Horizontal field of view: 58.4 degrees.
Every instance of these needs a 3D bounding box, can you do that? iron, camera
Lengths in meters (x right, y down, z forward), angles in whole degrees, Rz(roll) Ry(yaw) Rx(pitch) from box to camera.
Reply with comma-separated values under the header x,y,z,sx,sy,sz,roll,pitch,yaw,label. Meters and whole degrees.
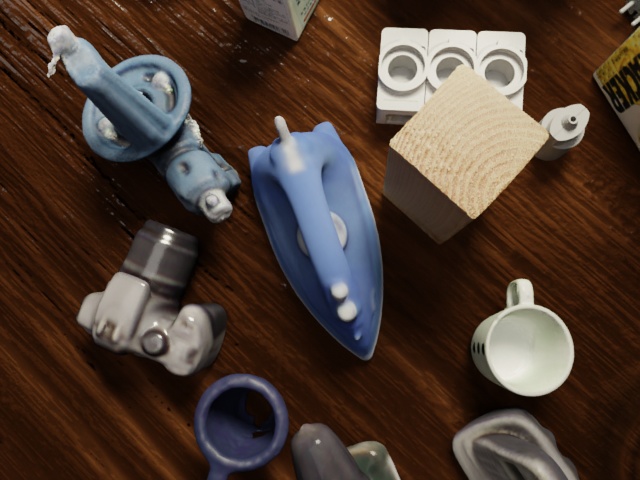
x,y,z,sx,sy,sz,roll,pitch,yaw,label
0.005,0.002,0.572,0.118,0.141,0.258,-20,83,2,iron
-0.167,0.056,0.600,0.143,0.101,0.137,21,86,6,camera

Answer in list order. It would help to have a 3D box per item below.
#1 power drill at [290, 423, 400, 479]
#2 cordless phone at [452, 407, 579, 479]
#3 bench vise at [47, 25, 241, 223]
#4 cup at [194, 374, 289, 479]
x,y,z,sx,sy,sz,roll,pitch,yaw,label
0.040,0.254,0.510,0.075,0.208,0.229,-25,83,2,power drill
0.197,0.231,0.511,0.094,0.185,0.147,-37,82,0,cordless phone
-0.157,-0.116,0.557,0.207,0.220,0.121,32,88,7,bench vise
-0.076,0.191,0.583,0.091,0.095,0.118,22,86,7,cup
